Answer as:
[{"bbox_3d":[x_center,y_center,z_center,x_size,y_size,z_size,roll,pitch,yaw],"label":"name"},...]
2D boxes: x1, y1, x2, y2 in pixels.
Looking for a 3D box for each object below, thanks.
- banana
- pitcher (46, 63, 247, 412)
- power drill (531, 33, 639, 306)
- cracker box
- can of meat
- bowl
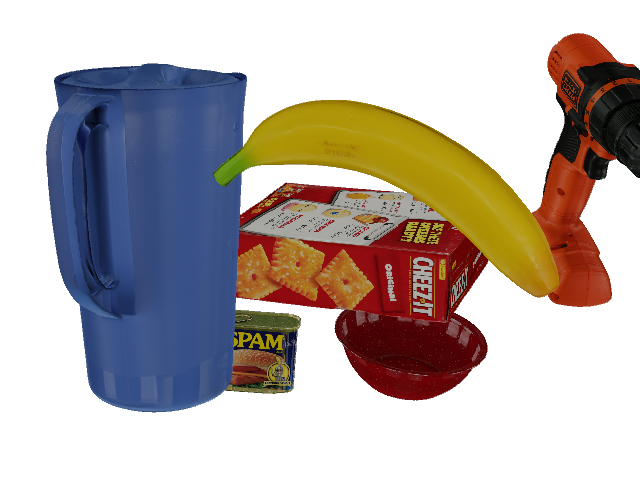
[{"bbox_3d":[0.043,-0.033,0.584,0.198,0.070,0.037,20,9,11],"label":"banana"},{"bbox_3d":[-0.124,-0.002,0.765,0.149,0.243,0.145,-5,16,-20],"label":"pitcher"},{"bbox_3d":[0.211,-0.044,0.820,0.057,0.188,0.184,1,34,-9],"label":"power drill"},{"bbox_3d":[0.034,0.007,0.976,0.214,0.072,0.164,6,20,20],"label":"cracker box"},{"bbox_3d":[-0.077,0.131,1.253,0.102,0.084,0.057,4,13,-1],"label":"can of meat"},{"bbox_3d":[0.092,0.122,1.130,0.162,0.055,0.162,5,24,-3],"label":"bowl"}]
